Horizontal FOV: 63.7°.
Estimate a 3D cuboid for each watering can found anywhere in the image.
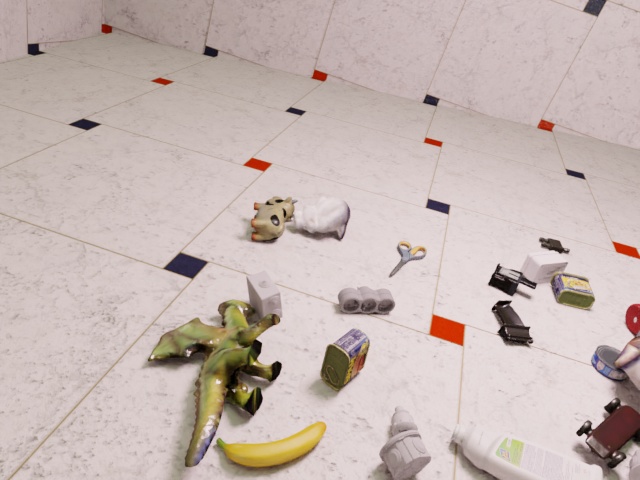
[{"bbox_3d":[0.793,0.310,1.154,0.349,0.102,0.228,-9,54,-45],"label":"watering can"}]

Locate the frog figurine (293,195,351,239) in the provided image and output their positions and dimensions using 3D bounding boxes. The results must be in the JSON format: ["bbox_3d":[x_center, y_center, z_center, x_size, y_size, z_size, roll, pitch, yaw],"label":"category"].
[{"bbox_3d":[0.005,-0.077,1.524,0.159,0.120,0.141,15,48,-16],"label":"frog figurine"}]

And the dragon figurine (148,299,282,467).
[{"bbox_3d":[-0.218,0.236,0.996,0.243,0.120,0.418,5,28,24],"label":"dragon figurine"}]
